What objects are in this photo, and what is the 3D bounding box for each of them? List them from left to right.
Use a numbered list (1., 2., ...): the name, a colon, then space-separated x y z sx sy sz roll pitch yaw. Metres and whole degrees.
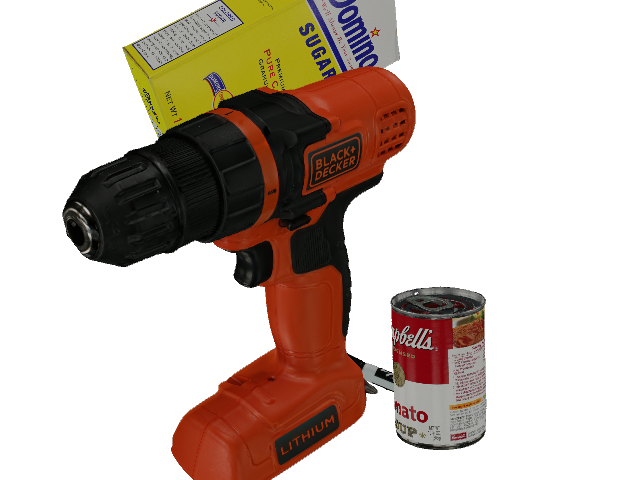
1. power drill: -0.031 0.024 0.488 0.184 0.188 0.057 -25 42 -39
2. sugar box: -0.032 -0.121 0.697 0.176 0.048 0.093 -29 -37 -12
3. marker: 0.072 0.141 1.061 0.121 0.020 0.020 21 5 14
4. soup can: 0.086 0.091 0.773 0.068 0.102 0.068 -3 14 0
